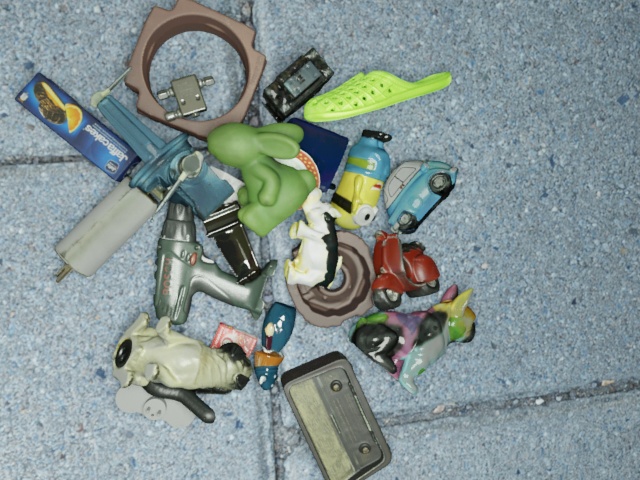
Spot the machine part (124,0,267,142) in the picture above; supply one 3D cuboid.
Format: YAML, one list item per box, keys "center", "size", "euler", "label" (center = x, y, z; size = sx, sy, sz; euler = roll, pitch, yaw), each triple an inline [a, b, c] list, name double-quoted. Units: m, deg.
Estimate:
- center: [-0.206, -0.279, 0.903]
  size: [0.201, 0.087, 0.201]
  euler: [21, 88, -10]
  label: "machine part"

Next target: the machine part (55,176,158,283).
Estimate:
- center: [-0.353, -0.023, 0.898]
  size: [0.079, 0.079, 0.243]
  euler: [44, 86, -9]
  label: "machine part"

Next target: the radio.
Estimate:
- center: [0.031, 0.327, 0.983]
  size: [0.131, 0.073, 0.229]
  euler: [-25, 97, -7]
  label: "radio"

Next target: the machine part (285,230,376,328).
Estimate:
- center: [0.021, 0.069, 0.976]
  size: [0.179, 0.056, 0.179]
  euler: [-1, 94, -9]
  label: "machine part"

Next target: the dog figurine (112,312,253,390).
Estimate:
- center: [-0.229, 0.208, 0.899]
  size: [0.190, 0.172, 0.121]
  euler: [33, 66, -42]
  label: "dog figurine"

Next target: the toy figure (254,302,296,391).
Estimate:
- center: [-0.083, 0.190, 0.964]
  size: [0.064, 0.058, 0.154]
  euler: [19, 87, -31]
  label: "toy figure"

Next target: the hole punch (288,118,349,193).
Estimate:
- center: [-0.019, -0.149, 0.942]
  size: [0.142, 0.092, 0.115]
  euler: [18, 94, -14]
  label: "hole punch"

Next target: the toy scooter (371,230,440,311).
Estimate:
- center: [0.146, 0.044, 0.959]
  size: [0.184, 0.075, 0.135]
  euler: [-10, 84, -47]
  label: "toy scooter"

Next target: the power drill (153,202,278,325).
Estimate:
- center: [-0.181, 0.043, 0.930]
  size: [0.207, 0.086, 0.232]
  euler: [15, 89, -14]
  label: "power drill"

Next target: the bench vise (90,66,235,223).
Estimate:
- center: [-0.242, -0.127, 0.787]
  size: [0.129, 0.224, 0.240]
  euler: [-45, 101, -5]
  label: "bench vise"

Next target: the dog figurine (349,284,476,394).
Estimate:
- center: [0.183, 0.154, 0.986]
  size: [0.191, 0.108, 0.219]
  euler: [41, 82, -7]
  label: "dog figurine"

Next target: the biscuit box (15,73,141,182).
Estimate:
- center: [-0.394, -0.182, 0.890]
  size: [0.202, 0.059, 0.063]
  euler: [40, 86, -10]
  label: "biscuit box"

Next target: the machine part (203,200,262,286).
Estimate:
- center: [-0.140, 0.006, 0.888]
  size: [0.084, 0.039, 0.139]
  euler: [-21, 82, -20]
  label: "machine part"

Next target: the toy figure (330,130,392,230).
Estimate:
- center: [0.074, -0.106, 0.960]
  size: [0.082, 0.089, 0.180]
  euler: [11, 93, -37]
  label: "toy figure"

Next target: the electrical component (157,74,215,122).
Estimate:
- center: [-0.207, -0.225, 0.852]
  size: [0.094, 0.021, 0.063]
  euler: [-21, 97, -9]
  label: "electrical component"

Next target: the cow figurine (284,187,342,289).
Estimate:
- center: [-0.001, -0.004, 0.904]
  size: [0.098, 0.068, 0.167]
  euler: [12, 94, -12]
  label: "cow figurine"

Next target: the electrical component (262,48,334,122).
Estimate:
- center: [-0.040, -0.258, 0.907]
  size: [0.115, 0.134, 0.058]
  euler: [-44, 99, -2]
  label: "electrical component"

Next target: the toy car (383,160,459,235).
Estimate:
- center: [0.170, -0.088, 0.977]
  size: [0.103, 0.109, 0.161]
  euler: [45, 98, 14]
  label: "toy car"

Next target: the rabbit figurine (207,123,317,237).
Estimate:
- center: [-0.094, -0.113, 0.832]
  size: [0.159, 0.121, 0.170]
  euler: [-30, 119, 19]
  label: "rabbit figurine"
